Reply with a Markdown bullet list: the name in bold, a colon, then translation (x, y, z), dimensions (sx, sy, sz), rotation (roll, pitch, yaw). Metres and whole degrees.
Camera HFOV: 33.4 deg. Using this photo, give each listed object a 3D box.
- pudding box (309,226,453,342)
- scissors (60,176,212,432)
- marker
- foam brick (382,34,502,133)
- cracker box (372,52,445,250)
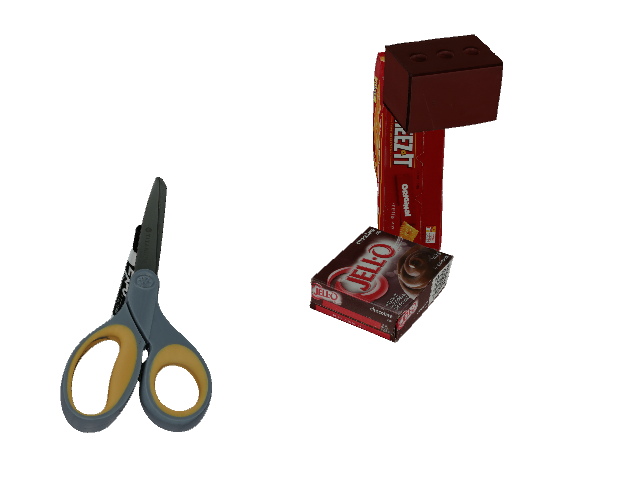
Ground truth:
- **pudding box**: translation (0.056, 0.038, 0.969), dimensions (0.090, 0.039, 0.113), rotation (21, 34, 23)
- **scissors**: translation (-0.095, 0.041, 0.670), dimensions (0.096, 0.201, 0.016), rotation (21, -43, 1)
- **marker**: translation (-0.175, 0.034, 0.996), dimensions (0.020, 0.121, 0.020), rotation (16, 31, -10)
- **foam brick**: translation (0.093, -0.120, 0.817), dimensions (0.078, 0.051, 0.053), rotation (-10, 37, -16)
- **cracker box**: translation (0.095, -0.105, 1.180), dimensions (0.072, 0.164, 0.213), rotation (0, 24, 2)
